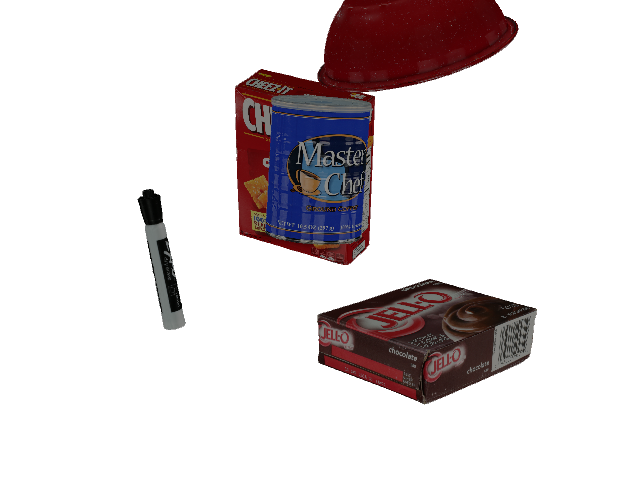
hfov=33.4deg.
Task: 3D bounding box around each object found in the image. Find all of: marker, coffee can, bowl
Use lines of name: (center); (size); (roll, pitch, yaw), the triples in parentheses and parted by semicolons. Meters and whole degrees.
marker: (-0.134, 0.016, 0.901); (0.020, 0.121, 0.020); (-8, 14, 2)
coffee can: (-0.003, -0.075, 1.101); (0.103, 0.140, 0.103); (4, 12, -1)
bowl: (0.068, -0.171, 0.831); (0.162, 0.055, 0.162); (-14, 24, 6)

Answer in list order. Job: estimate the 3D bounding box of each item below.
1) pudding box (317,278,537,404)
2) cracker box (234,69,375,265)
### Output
pudding box: (0.067, 0.060, 0.674); (0.113, 0.039, 0.090); (-12, 20, -43)
cracker box: (-0.022, -0.089, 1.330); (0.164, 0.214, 0.072); (17, 36, 24)
